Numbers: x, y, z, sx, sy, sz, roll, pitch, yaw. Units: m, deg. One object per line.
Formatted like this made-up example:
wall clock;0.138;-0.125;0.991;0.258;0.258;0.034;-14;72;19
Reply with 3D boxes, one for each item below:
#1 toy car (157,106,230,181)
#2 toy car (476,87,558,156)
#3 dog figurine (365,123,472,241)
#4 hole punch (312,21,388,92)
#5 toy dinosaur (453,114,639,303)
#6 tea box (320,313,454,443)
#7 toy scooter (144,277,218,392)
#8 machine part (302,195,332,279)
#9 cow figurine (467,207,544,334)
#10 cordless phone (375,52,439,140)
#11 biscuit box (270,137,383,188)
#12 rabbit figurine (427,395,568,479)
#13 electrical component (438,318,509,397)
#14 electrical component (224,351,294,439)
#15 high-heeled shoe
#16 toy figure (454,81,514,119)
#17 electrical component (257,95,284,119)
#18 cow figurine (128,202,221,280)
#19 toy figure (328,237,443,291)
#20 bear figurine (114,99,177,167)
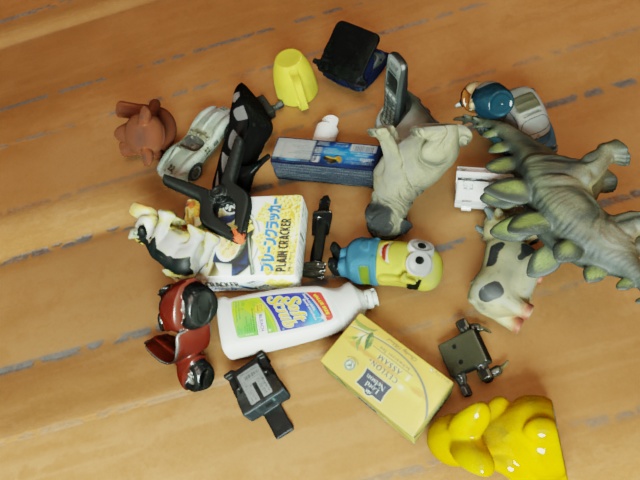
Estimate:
toy car;-0.243;-0.193;1.075;0.074;0.056;0.202;26;69;23
toy car;0.347;-0.210;0.942;0.109;0.102;0.162;-21;57;0
dog figurine;0.158;-0.093;0.880;0.173;0.190;0.121;3;16;29
hole punch;0.071;-0.369;1.106;0.142;0.092;0.115;33;101;22
toy dinosaur;0.337;-0.067;0.764;0.199;0.104;0.472;-18;44;3
tea box;0.096;0.198;0.781;0.170;0.068;0.098;34;72;25
toy scooter;-0.227;0.143;0.851;0.135;0.075;0.183;9;103;37
machine part;-0.002;-0.003;0.909;0.039;0.084;0.139;12;62;-5
cow figurine;0.287;0.031;0.829;0.127;0.085;0.195;26;63;14
cordless phone;0.159;-0.227;0.941;0.089;0.184;0.147;-24;59;-8
biscuit box;0.015;-0.143;0.993;0.203;0.062;0.059;8;63;15
rabbit figurine;0.218;0.262;0.690;0.173;0.162;0.122;-9;71;26
electrical component;0.223;0.168;0.790;0.078;0.045;0.102;-40;54;21
electrical component;-0.086;0.237;0.808;0.075;0.047;0.119;-29;58;-5
high-heeled shoe;-0.167;-0.188;1.051;0.145;0.086;0.249;-34;52;22
toy figure;0.271;-0.235;0.892;0.064;0.057;0.154;14;19;-11
electrical component;-0.124;-0.272;1.116;0.094;0.021;0.063;-28;59;-5
cow figurine;-0.256;0.001;0.886;0.168;0.068;0.098;23;87;24
toy figure;0.106;0.037;0.865;0.180;0.089;0.082;0;77;22
bear figurine;-0.348;-0.204;1.028;0.132;0.120;0.196;0;18;1
